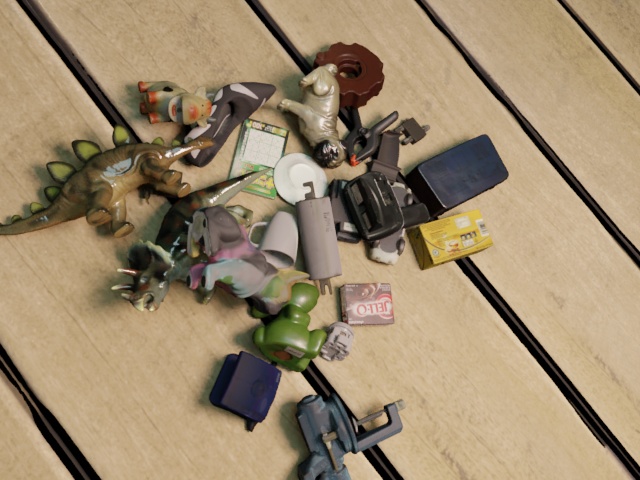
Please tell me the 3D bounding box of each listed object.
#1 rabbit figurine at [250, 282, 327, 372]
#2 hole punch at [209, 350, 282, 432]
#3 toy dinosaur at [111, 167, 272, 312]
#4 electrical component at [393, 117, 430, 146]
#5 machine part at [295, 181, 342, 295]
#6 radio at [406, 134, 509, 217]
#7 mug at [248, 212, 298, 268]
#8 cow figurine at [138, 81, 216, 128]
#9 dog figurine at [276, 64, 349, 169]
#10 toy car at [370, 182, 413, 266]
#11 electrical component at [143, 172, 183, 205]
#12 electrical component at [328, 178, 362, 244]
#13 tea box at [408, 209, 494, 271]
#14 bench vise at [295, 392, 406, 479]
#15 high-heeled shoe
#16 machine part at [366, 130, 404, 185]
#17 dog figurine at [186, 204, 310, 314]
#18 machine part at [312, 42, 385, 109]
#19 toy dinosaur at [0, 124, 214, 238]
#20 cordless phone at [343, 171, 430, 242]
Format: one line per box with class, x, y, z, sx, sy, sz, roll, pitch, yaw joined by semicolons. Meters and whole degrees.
rabbit figurine;-0.064;0.157;1.086;0.159;0.121;0.170;19;51;-2
hole punch;-0.136;0.279;1.023;0.116;0.092;0.142;26;64;-11
toy dinosaur;-0.255;-0.017;1.073;0.192;0.131;0.405;26;61;-7
electrical component;0.230;-0.274;1.340;0.094;0.021;0.063;-34;84;-22
machine part;-0.002;-0.003;1.133;0.079;0.079;0.243;-9;91;-19
radio;0.338;-0.156;1.308;0.230;0.073;0.131;-26;83;-20
mug;-0.095;-0.007;1.135;0.110;0.080;0.107;16;58;-5
cow figurine;-0.296;-0.280;1.112;0.127;0.195;0.085;-13;119;-26
dog figurine;0.022;-0.276;1.213;0.190;0.172;0.121;46;23;-1
toy car;0.162;-0.041;1.228;0.073;0.056;0.201;15;68;-4
electrical component;-0.322;-0.108;1.118;0.102;0.045;0.078;6;43;-17
electrical component;0.069;-0.062;1.206;0.115;0.058;0.134;13;70;-10
tea box;0.303;-0.001;1.249;0.170;0.068;0.098;-14;77;-18
bench vise;0.065;0.383;1.030;0.241;0.129;0.223;-20;79;-14
high-heeled shoe;-0.190;-0.252;1.166;0.249;0.086;0.145;-26;60;-4
machine part;0.160;-0.202;1.289;0.084;0.039;0.139;17;70;-5
dog figurine;-0.128;0.039;0.984;0.219;0.108;0.191;8;78;-37
machine part;0.069;-0.400;1.298;0.179;0.056;0.179;3;63;-6
toy dinosaur;-0.423;-0.102;1.037;0.471;0.105;0.199;-31;63;-15
cordless phone;0.155;-0.084;1.175;0.184;0.089;0.146;-13;75;-31
